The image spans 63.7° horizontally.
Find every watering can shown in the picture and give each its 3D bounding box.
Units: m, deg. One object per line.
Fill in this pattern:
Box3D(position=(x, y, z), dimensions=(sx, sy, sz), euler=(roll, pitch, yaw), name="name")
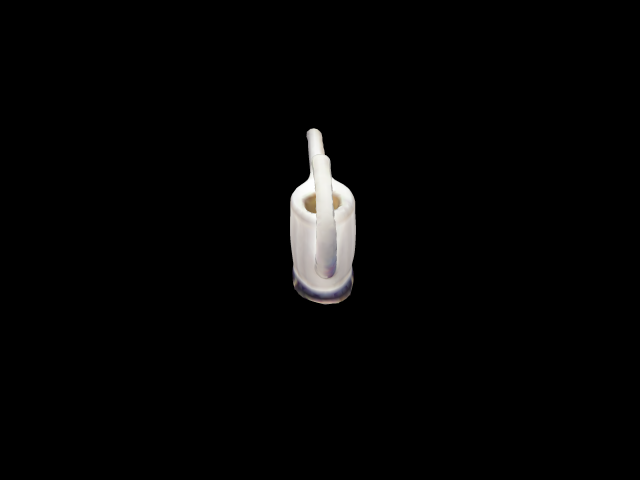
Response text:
Box3D(position=(0.003, -0.043, 0.850), dimensions=(0.104, 0.220, 0.355), euler=(-1, 29, -2), name="watering can")
